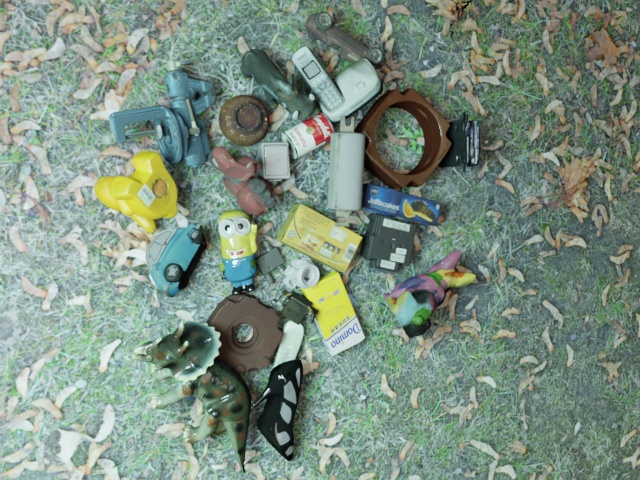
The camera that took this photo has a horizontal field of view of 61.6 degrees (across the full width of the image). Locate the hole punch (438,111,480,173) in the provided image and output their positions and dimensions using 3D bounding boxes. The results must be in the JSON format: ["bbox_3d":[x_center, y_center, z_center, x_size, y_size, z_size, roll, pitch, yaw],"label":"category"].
[{"bbox_3d":[0.352,-0.232,1.308,0.092,0.116,0.142,0,93,-26],"label":"hole punch"}]

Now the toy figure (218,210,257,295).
[{"bbox_3d":[-0.182,0.025,1.171,0.082,0.089,0.180,-14,106,-28],"label":"toy figure"}]

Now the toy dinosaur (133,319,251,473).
[{"bbox_3d":[-0.223,0.318,1.124,0.192,0.131,0.404,-33,113,18],"label":"toy dinosaur"}]

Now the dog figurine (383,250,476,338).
[{"bbox_3d":[0.266,0.120,1.270,0.219,0.191,0.108,-35,97,3],"label":"dog figurine"}]

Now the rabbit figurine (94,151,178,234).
[{"bbox_3d":[-0.370,-0.095,1.079,0.162,0.173,0.122,52,47,-50],"label":"rabbit figurine"}]

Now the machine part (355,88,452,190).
[{"bbox_3d":[0.191,-0.236,1.269,0.201,0.087,0.201,39,80,-16],"label":"machine part"}]

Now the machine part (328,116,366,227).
[{"bbox_3d":[0.059,-0.150,1.188,0.079,0.079,0.243,0,97,-17],"label":"machine part"}]

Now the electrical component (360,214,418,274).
[{"bbox_3d":[0.162,0.012,1.288,0.115,0.058,0.134,14,89,-16],"label":"electrical component"}]

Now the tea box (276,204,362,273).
[{"bbox_3d":[-0.003,-0.004,1.229,0.169,0.068,0.098,29,84,-15],"label":"tea box"}]

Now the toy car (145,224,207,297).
[{"bbox_3d":[-0.309,0.031,1.121,0.103,0.109,0.161,24,76,0],"label":"toy car"}]

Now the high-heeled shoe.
[{"bbox_3d":[-0.070,0.385,1.222,0.145,0.086,0.248,-38,129,-27],"label":"high-heeled shoe"}]

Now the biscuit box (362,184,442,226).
[{"bbox_3d":[0.188,-0.083,1.289,0.203,0.059,0.062,13,89,-17],"label":"biscuit box"}]

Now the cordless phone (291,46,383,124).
[{"bbox_3d":[0.038,-0.367,1.186,0.146,0.089,0.184,-33,108,20],"label":"cordless phone"}]

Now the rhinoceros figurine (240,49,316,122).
[{"bbox_3d":[-0.087,-0.336,1.164,0.190,0.112,0.073,44,78,-7],"label":"rhinoceros figurine"}]

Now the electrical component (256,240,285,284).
[{"bbox_3d":[-0.117,0.049,1.221,0.063,0.021,0.094,-31,102,-13],"label":"electrical component"}]

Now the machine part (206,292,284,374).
[{"bbox_3d":[-0.170,0.208,1.196,0.179,0.056,0.179,-1,92,-17],"label":"machine part"}]

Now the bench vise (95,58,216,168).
[{"bbox_3d":[-0.320,-0.246,1.081,0.240,0.129,0.223,-20,119,-34],"label":"bench vise"}]

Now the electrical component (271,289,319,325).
[{"bbox_3d":[-0.056,0.153,1.211,0.102,0.045,0.078,38,119,-3],"label":"electrical component"}]

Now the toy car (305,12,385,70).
[{"bbox_3d":[0.055,-0.439,1.214,0.202,0.089,0.053,30,83,-18],"label":"toy car"}]

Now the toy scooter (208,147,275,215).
[{"bbox_3d":[-0.150,-0.122,1.127,0.075,0.135,0.183,-50,121,-21],"label":"toy scooter"}]
